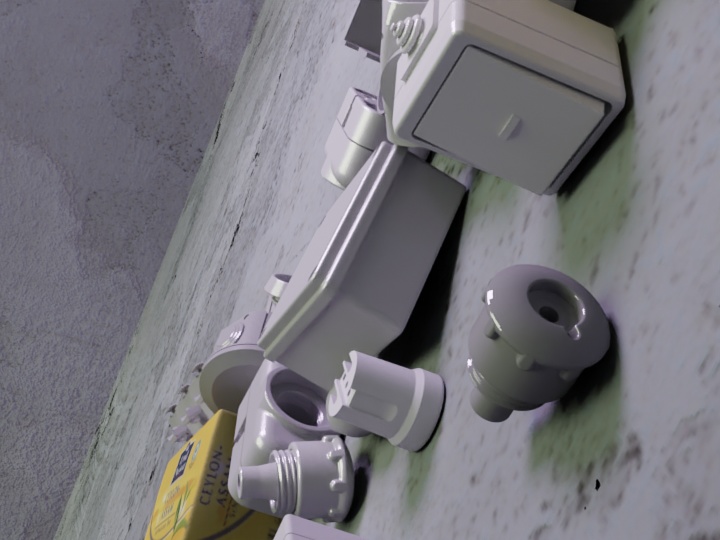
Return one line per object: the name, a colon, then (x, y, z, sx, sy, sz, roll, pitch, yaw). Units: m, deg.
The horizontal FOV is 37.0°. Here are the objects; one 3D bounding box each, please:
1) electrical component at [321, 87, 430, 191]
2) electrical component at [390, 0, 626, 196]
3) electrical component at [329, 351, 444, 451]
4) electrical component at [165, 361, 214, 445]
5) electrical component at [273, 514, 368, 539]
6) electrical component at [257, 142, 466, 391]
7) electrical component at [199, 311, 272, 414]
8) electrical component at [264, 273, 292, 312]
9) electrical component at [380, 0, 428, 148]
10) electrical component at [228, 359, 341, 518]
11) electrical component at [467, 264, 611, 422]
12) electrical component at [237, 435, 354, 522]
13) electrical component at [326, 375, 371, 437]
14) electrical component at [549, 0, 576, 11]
electrical component: (0.010, -0.081, 0.729, 0.095, 0.054, 0.059, -112, 44, -70)
electrical component: (0.057, -0.080, 0.460, 0.061, 0.096, 0.061, -84, 20, -44)
electrical component: (0.012, 0.063, 0.529, 0.040, 0.046, 0.040, -159, 90, -77)
electrical component: (-0.110, 0.112, 0.867, 0.079, 0.063, 0.121, -29, -14, -37)
electrical component: (-0.028, 0.177, 0.518, 0.075, 0.047, 0.083, -108, 41, -70)
electrical component: (0.000, 0.000, 0.612, 0.108, 0.056, 0.108, -64, 9, -32)
electrical component: (-0.070, 0.073, 0.766, 0.051, 0.080, 0.080, -79, 16, -52)
electrical component: (-0.054, 0.035, 0.831, 0.066, 0.048, 0.055, -130, 54, -74)
electrical component: (0.032, -0.101, 0.560, 0.079, 0.043, 0.077, -67, -24, -64)
electrical component: (-0.045, 0.100, 0.680, 0.095, 0.054, 0.059, -89, 24, -55)
electrical component: (0.060, 0.032, 0.399, 0.048, 0.048, 0.062, -84, 13, -46)
electrical component: (-0.036, 0.116, 0.594, 0.048, 0.062, 0.048, 180, 90, -76)
electrical component: (-0.003, 0.076, 0.594, 0.061, 0.035, 0.035, 129, 157, -61)
electrical component: (0.080, -0.144, 0.514, 0.099, 0.048, 0.099, 94, -172, -59)
